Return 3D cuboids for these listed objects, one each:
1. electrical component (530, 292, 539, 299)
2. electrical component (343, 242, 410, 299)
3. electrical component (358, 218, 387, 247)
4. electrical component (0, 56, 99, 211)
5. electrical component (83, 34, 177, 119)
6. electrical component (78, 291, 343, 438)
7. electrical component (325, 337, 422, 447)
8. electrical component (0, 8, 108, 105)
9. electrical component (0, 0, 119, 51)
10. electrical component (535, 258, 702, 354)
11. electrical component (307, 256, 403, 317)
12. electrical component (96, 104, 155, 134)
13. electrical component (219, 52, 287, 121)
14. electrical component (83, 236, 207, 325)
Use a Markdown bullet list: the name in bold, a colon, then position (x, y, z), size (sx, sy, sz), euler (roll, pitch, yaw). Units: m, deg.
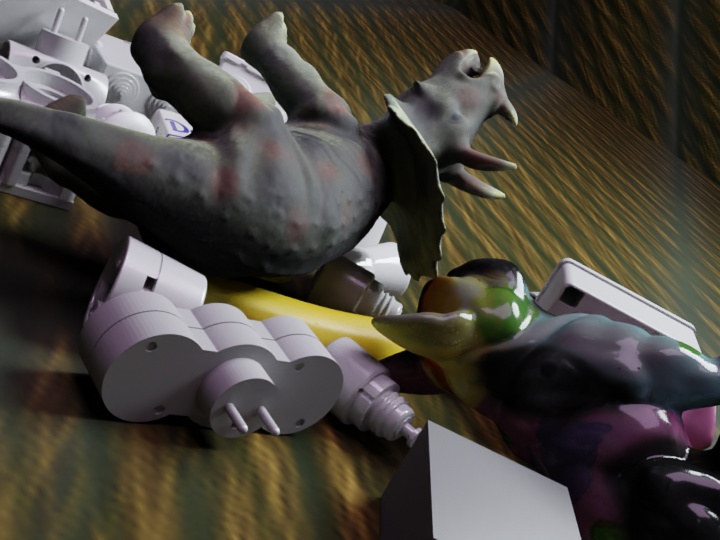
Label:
- **electrical component**: position (0.171, 0.058, 0.884), size (0.077, 0.043, 0.079), euler (17, 23, -32)
- **electrical component**: position (0.000, 0.000, 0.794), size (0.065, 0.044, 0.044), euler (3, 32, -44)
- **electrical component**: position (-0.026, -0.055, 0.865), size (0.108, 0.060, 0.108), euler (26, 19, -10)
- **electrical component**: position (-0.247, -0.103, 0.671), size (0.150, 0.061, 0.089), euler (16, 23, -33)
- **electrical component**: position (-0.195, -0.157, 0.905), size (0.100, 0.048, 0.099), euler (15, 23, -35)
- **electrical component**: position (-0.064, 0.057, 0.534), size (0.138, 0.052, 0.073), euler (12, 25, -40)
- **electrical component**: position (0.004, 0.072, 0.612), size (0.078, 0.040, 0.040), euler (38, 21, 25)
- **electrical component**: position (-0.228, -0.156, 0.808), size (0.077, 0.079, 0.044), euler (16, 10, -33)
- **electrical component**: position (-0.274, -0.208, 0.808), size (0.150, 0.089, 0.061), euler (17, 42, -53)
- **electrical component**: position (0.162, 0.066, 0.751), size (0.109, 0.108, 0.056), euler (28, 21, -2)
- **electrical component**: position (0.000, 0.020, 0.741), size (0.078, 0.040, 0.040), euler (30, 19, 2)
- **electrical component**: position (-0.183, -0.102, 0.791), size (0.048, 0.048, 0.062), euler (11, 19, -42)
- **electrical component**: position (-0.093, -0.134, 0.936), size (0.100, 0.048, 0.099), euler (28, -16, -4)
- **electrical component**: position (-0.113, 0.016, 0.570), size (0.047, 0.055, 0.055), euler (26, 19, -21)
